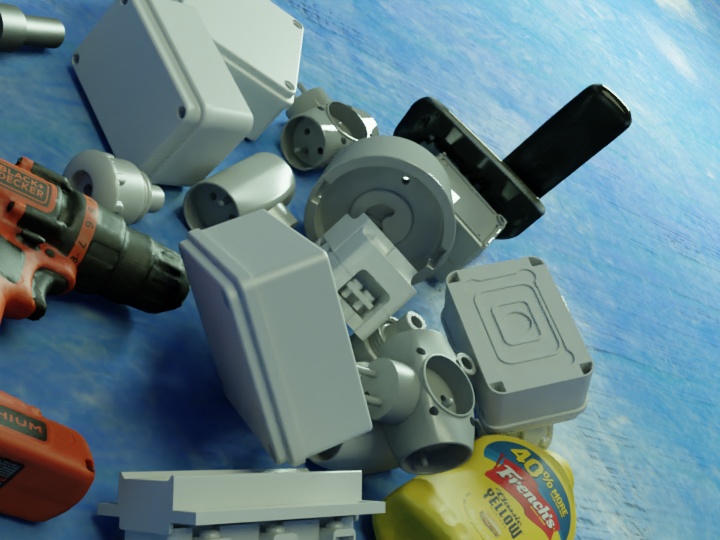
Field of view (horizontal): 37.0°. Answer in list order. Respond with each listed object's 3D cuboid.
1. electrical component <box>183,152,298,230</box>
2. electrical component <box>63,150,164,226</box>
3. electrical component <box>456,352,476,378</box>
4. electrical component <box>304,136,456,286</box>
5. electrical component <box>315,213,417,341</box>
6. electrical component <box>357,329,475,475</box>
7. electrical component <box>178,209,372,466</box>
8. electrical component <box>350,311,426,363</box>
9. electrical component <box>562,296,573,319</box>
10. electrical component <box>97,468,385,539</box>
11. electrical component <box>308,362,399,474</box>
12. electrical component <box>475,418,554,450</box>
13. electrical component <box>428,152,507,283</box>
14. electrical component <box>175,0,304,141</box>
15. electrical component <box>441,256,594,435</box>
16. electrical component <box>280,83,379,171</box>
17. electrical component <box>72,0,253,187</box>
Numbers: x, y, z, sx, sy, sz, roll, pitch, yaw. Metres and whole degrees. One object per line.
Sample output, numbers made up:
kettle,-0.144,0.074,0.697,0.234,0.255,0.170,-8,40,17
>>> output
electrical component,-0.069,-0.035,0.726,0.079,0.044,0.077,49,32,1
electrical component,-0.146,-0.045,0.648,0.062,0.048,0.048,5,52,-57
electrical component,0.052,0.079,0.730,0.043,0.062,0.043,30,36,-25
electrical component,0.017,-0.046,0.785,0.108,0.108,0.060,39,27,-14
electrical component,0.000,0.000,0.720,0.050,0.056,0.089,47,2,-18
electrical component,0.025,0.074,0.636,0.079,0.044,0.077,20,45,-37
electrical component,-0.047,0.033,0.585,0.109,0.056,0.108,34,-38,62
electrical component,0.018,0.051,0.720,0.043,0.062,0.043,30,37,-25
electrical component,0.126,0.033,0.863,0.047,0.066,0.076,19,42,-38
electrical component,-0.058,0.132,0.538,0.121,0.079,0.063,9,78,-45
electrical component,-0.002,0.085,0.677,0.077,0.044,0.079,11,48,-44
electrical component,0.105,0.113,0.776,0.062,0.048,0.048,-1,56,-35
electrical component,0.060,-0.045,0.872,0.096,0.061,0.062,48,32,0
electrical component,-0.103,-0.170,0.817,0.109,0.056,0.108,32,36,-24
electrical component,0.109,0.054,0.760,0.078,0.057,0.113,-11,50,-9
electrical component,-0.033,-0.118,0.856,0.079,0.044,0.077,55,33,12
electrical component,-0.132,-0.118,0.708,0.057,0.078,0.113,0,55,-53
